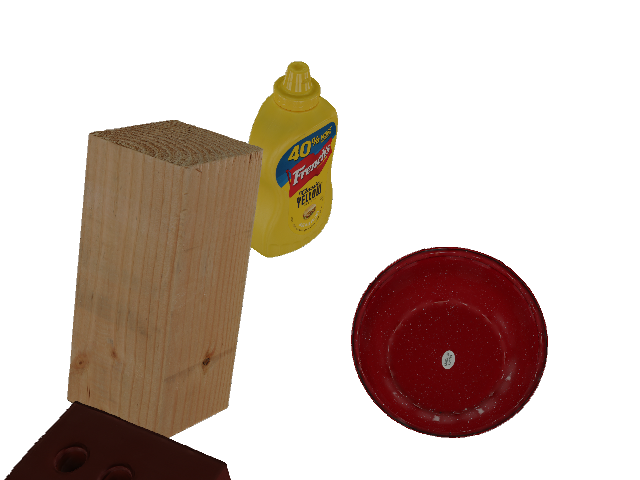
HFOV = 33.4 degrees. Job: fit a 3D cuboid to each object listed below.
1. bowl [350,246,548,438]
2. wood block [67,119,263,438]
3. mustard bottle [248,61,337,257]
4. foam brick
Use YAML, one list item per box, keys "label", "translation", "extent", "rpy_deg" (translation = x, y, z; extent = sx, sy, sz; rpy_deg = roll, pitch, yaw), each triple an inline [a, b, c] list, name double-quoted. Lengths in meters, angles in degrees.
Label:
- label: "bowl"
  translation: [0.101, 0.088, 0.855]
  extent: [0.162, 0.162, 0.055]
  rpy_deg: [0, 8, 9]
- label: "wood block"
  translation: [-0.113, 0.027, 0.769]
  extent: [0.090, 0.206, 0.090]
  rpy_deg: [20, 22, 29]
- label: "mustard bottle"
  translation: [-0.025, -0.079, 0.973]
  extent: [0.058, 0.192, 0.096]
  rpy_deg: [36, 51, 29]
- label: "foam brick"
  translation: [-0.079, 0.111, 0.430]
  extent: [0.078, 0.051, 0.052]
  rpy_deg: [17, 43, 22]
